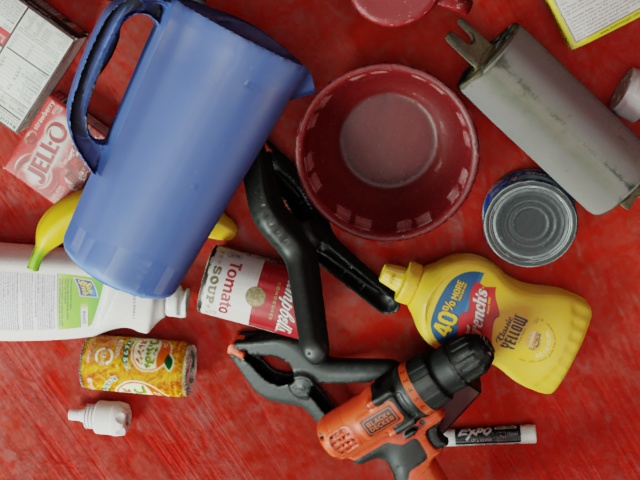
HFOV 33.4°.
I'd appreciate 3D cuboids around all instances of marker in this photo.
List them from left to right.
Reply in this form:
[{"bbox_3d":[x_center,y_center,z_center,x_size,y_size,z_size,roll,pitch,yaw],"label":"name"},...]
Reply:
[{"bbox_3d":[0.152,0.194,1.054,0.121,0.020,0.020,-4,108,7],"label":"marker"}]

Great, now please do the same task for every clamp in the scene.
[{"bbox_3d":[-0.011,0.145,1.042,0.171,0.039,0.120,19,112,9],"label":"clamp"},{"bbox_3d":[-0.006,0.001,0.966,0.036,0.164,0.210,-31,80,30],"label":"clamp"}]

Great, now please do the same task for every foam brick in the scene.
[{"bbox_3d":[0.110,0.149,1.025,0.051,0.053,0.078,36,108,-7],"label":"foam brick"}]

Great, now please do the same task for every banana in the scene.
[{"bbox_3d":[-0.177,-0.021,0.991,0.197,0.037,0.069,-9,114,-7],"label":"banana"}]

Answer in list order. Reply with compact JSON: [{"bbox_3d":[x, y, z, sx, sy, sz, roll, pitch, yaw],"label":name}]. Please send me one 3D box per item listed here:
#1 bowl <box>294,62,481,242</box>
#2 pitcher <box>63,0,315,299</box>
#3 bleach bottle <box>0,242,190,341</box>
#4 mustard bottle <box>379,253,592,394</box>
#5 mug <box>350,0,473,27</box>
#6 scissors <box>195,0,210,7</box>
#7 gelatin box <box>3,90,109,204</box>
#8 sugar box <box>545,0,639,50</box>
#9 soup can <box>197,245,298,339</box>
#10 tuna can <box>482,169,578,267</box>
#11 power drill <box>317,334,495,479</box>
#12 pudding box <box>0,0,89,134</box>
[{"bbox_3d":[0.060,-0.082,0.952,0.162,0.055,0.162,2,109,5],"label":"bowl"},{"bbox_3d":[-0.129,-0.080,0.896,0.149,0.144,0.243,32,102,17],"label":"pitcher"},{"bbox_3d":[-0.252,0.057,1.027,0.251,0.068,0.102,5,112,1],"label":"bleach bottle"},{"bbox_3d":[0.146,0.065,0.991,0.191,0.058,0.096,22,105,-2],"label":"mustard bottle"},{"bbox_3d":[0.073,-0.217,0.891,0.117,0.081,0.093,27,109,-4],"label":"mug"},{"bbox_3d":[-0.125,-0.200,0.952,0.096,0.016,0.201,-41,100,16],"label":"scissors"},{"bbox_3d":[-0.241,-0.082,0.995,0.073,0.030,0.089,36,108,-7],"label":"gelatin box"},{"bbox_3d":[0.210,-0.257,0.885,0.093,0.048,0.176,-27,100,13],"label":"sugar box"},{"bbox_3d":[-0.057,0.049,1.001,0.102,0.068,0.068,15,109,1],"label":"soup can"},{"bbox_3d":[0.190,-0.019,0.969,0.086,0.033,0.086,3,110,8],"label":"tuna can"},{"bbox_3d":[0.117,0.193,0.982,0.185,0.057,0.187,-33,99,19],"label":"power drill"},{"bbox_3d":[-0.278,-0.167,0.966,0.090,0.039,0.114,36,110,-7],"label":"pudding box"}]
